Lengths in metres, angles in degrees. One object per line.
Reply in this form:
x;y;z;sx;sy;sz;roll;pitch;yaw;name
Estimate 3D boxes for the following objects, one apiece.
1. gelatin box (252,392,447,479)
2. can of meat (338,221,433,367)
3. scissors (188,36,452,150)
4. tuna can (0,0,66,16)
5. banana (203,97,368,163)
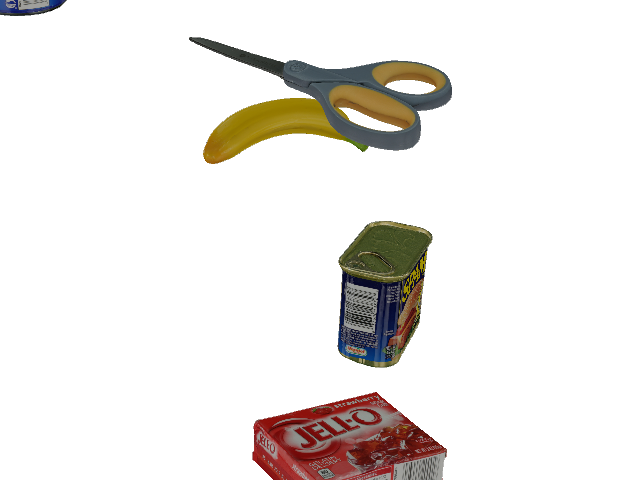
0.016;0.123;0.616;0.089;0.030;0.073;-7;24;-31;gelatin box
0.051;0.043;0.867;0.057;0.084;0.102;12;26;17;can of meat
0.005;-0.116;0.720;0.096;0.016;0.202;-28;46;-27;scissors
-0.244;-0.211;0.853;0.086;0.034;0.086;5;35;-4;tuna can
-0.041;-0.117;1.104;0.197;0.037;0.070;-9;47;-31;banana
